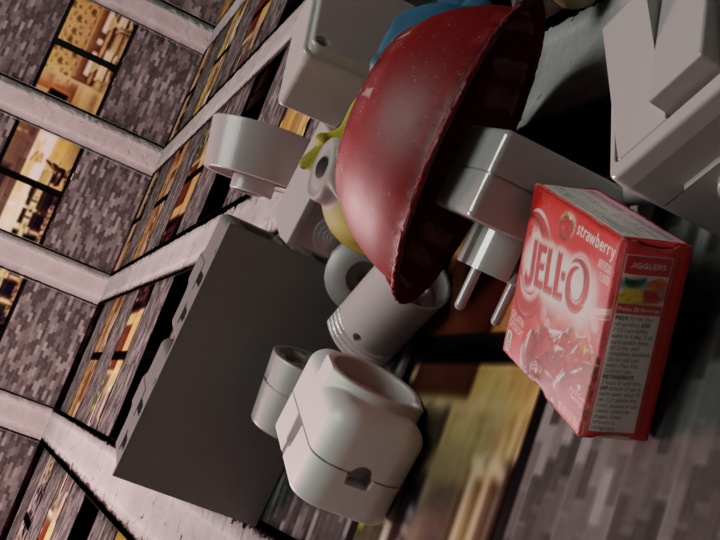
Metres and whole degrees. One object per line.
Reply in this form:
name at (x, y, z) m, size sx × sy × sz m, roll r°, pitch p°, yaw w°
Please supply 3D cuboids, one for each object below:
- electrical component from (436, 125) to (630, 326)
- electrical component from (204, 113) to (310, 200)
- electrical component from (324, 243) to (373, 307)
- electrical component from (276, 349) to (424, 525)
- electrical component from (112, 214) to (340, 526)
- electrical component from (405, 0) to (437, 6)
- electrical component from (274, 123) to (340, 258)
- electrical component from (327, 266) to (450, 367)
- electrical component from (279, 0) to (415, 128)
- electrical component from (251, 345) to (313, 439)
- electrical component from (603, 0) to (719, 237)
electrical component at (0.067, -0.014, 0.466) m, size 0.076 × 0.066 × 0.047 m, roll -65°, pitch 17°, yaw 3°
electrical component at (-0.094, -0.100, 1.006) m, size 0.108 × 0.108 × 0.060 m, roll -171°, pitch 98°, yaw -73°
electrical component at (0.000, 0.000, 0.691) m, size 0.048 × 0.048 × 0.062 m, roll -64°, pitch 8°, yaw 8°
electrical component at (-0.005, 0.083, 0.575) m, size 0.059 × 0.054 × 0.095 m, roll -63°, pitch 17°, yaw 11°
electrical component at (-0.085, 0.067, 0.748) m, size 0.186 × 0.105 × 0.060 m, roll -64°, pitch 17°, yaw 5°
electrical component at (0.042, -0.206, 0.827) m, size 0.089 × 0.050 × 0.055 m, roll -58°, pitch 18°, yaw 25°
electrical component at (-0.022, -0.058, 0.825) m, size 0.099 × 0.048 × 0.099 m, roll -62°, pitch 17°, yaw 14°
electrical component at (0.012, 0.026, 0.617) m, size 0.081 × 0.043 × 0.043 m, roll -50°, pitch 23°, yaw 43°
electrical component at (0.007, -0.144, 0.751) m, size 0.056 × 0.109 × 0.108 m, roll -55°, pitch 20°, yaw 41°
electrical component at (-0.037, 0.080, 0.677) m, size 0.055 × 0.055 × 0.047 m, roll -132°, pitch 63°, yaw -72°
electrical component at (0.123, -0.061, 0.369) m, size 0.061 × 0.061 × 0.096 m, roll -46°, pitch 26°, yaw 48°
